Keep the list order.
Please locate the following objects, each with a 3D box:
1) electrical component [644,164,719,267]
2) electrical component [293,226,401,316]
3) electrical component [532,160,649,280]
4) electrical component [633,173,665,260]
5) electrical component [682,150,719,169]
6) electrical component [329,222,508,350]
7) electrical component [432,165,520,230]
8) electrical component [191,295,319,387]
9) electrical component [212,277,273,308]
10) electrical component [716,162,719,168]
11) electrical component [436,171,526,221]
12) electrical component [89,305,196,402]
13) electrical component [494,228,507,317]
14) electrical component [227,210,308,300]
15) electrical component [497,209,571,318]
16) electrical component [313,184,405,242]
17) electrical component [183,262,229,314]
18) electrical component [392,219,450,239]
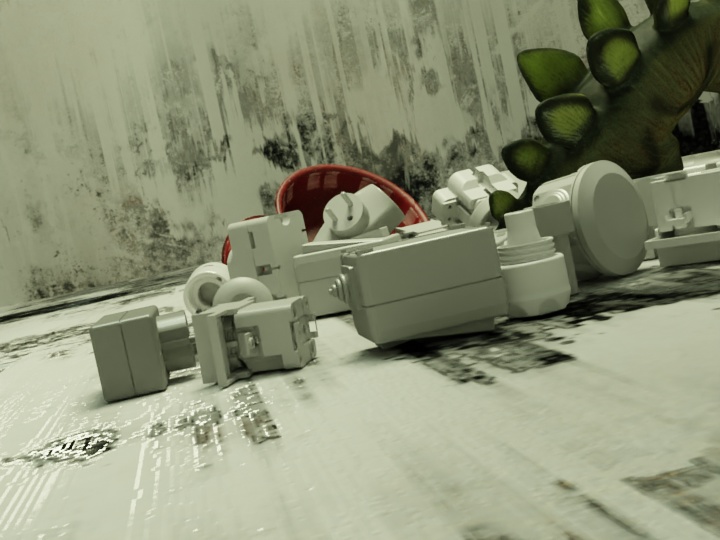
[{"bbox_3d":[0.259,-0.043,0.714,0.121,0.063,0.079,-8,6,40],"label":"electrical component"},{"bbox_3d":[0.000,0.000,0.888,0.096,0.061,0.062,-11,4,16],"label":"electrical component"},{"bbox_3d":[0.160,-0.032,0.749,0.080,0.080,0.051,-15,0,-43],"label":"electrical component"},{"bbox_3d":[0.227,-0.042,0.820,0.095,0.059,0.054,-10,4,25],"label":"electrical component"},{"bbox_3d":[0.350,-0.083,1.021,0.089,0.061,0.150,-11,4,-11],"label":"electrical component"},{"bbox_3d":[0.030,0.012,0.626,0.096,0.061,0.062,-13,4,-9],"label":"electrical component"},{"bbox_3d":[0.111,-0.053,0.942,0.078,0.058,0.057,-15,39,-21],"label":"electrical component"},{"bbox_3d":[-0.061,0.040,0.644,0.064,0.042,0.081,-9,5,12],"label":"electrical component"},{"bbox_3d":[-0.093,0.031,0.859,0.048,0.048,0.062,-12,-3,-6],"label":"electrical component"},{"bbox_3d":[0.321,-0.060,0.784,0.108,0.060,0.108,-12,4,1],"label":"electrical component"},{"bbox_3d":[0.146,-0.053,1.042,0.109,0.056,0.109,-8,25,43],"label":"electrical component"},{"bbox_3d":[-0.127,0.047,0.686,0.076,0.047,0.083,-12,4,-7],"label":"electrical component"},{"bbox_3d":[0.065,0.006,0.721,0.100,0.048,0.100,-11,5,19],"label":"electrical component"},{"bbox_3d":[-0.079,-0.002,0.953,0.056,0.089,0.050,-9,5,37],"label":"electrical component"},{"bbox_3d":[0.100,-0.005,0.641,0.043,0.062,0.043,-12,4,1],"label":"electrical component"},{"bbox_3d":[-0.008,-0.042,0.943,0.077,0.044,0.079,-46,-33,-3],"label":"electrical component"},{"bbox_3d":[-0.148,0.023,1.074,0.055,0.055,0.047,-12,7,1],"label":"electrical component"},{"bbox_3d":[0.070,-0.017,0.981,0.081,0.042,0.064,-15,23,-37],"label":"electrical component"}]
